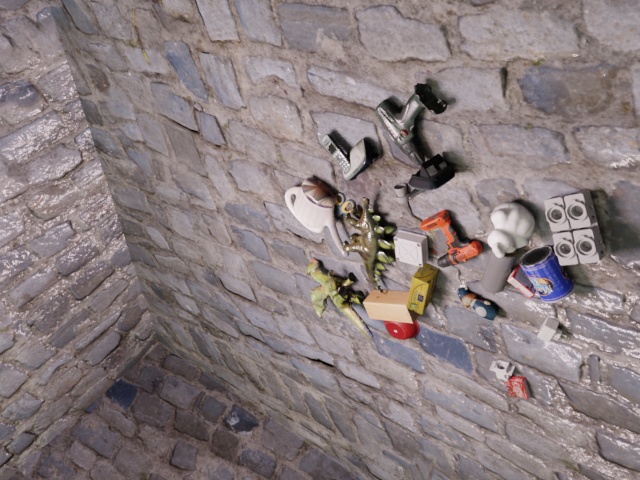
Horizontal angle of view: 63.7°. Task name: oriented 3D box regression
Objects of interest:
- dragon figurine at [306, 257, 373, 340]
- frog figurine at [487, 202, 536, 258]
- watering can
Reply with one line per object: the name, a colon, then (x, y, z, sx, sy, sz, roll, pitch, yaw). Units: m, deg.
dragon figurine: (0.058, 0.256, 2.174, 0.123, 0.413, 0.239, -14, -13, -44)
frog figurine: (0.548, -0.031, 1.497, 0.121, 0.136, 0.162, -22, 17, 48)
watering can: (0.006, -0.099, 1.973, 0.106, 0.350, 0.219, -40, -16, -37)
